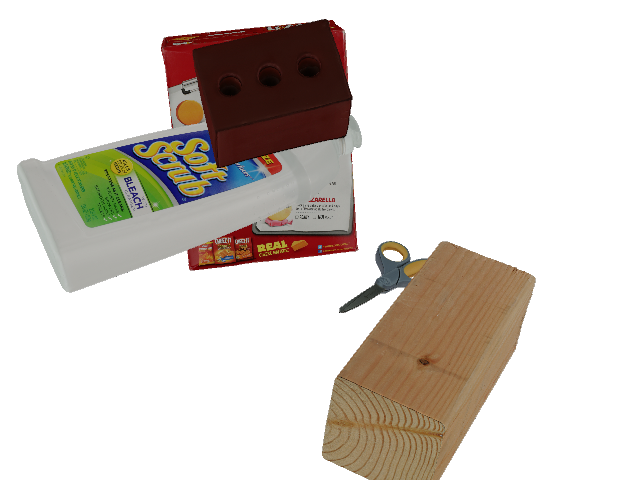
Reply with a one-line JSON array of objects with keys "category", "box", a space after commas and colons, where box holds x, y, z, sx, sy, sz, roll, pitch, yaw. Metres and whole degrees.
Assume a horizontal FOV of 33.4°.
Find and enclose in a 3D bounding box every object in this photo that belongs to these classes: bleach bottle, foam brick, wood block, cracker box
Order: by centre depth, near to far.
[{"category": "foam brick", "box": [-0.027, -0.081, 0.591, 0.078, 0.053, 0.051, -15, -16, -6]}, {"category": "bleach bottle", "box": [-0.089, -0.049, 0.802, 0.250, 0.103, 0.068, -21, -30, -17]}, {"category": "wood block", "box": [0.091, 0.098, 0.861, 0.091, 0.090, 0.205, 22, 38, 19]}, {"category": "cracker box", "box": [-0.054, -0.089, 0.998, 0.164, 0.214, 0.072, -7, 21, -6]}]

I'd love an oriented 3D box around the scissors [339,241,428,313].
[{"category": "scissors", "box": [0.068, 0.041, 1.280, 0.201, 0.016, 0.096, -10, 41, -42]}]
